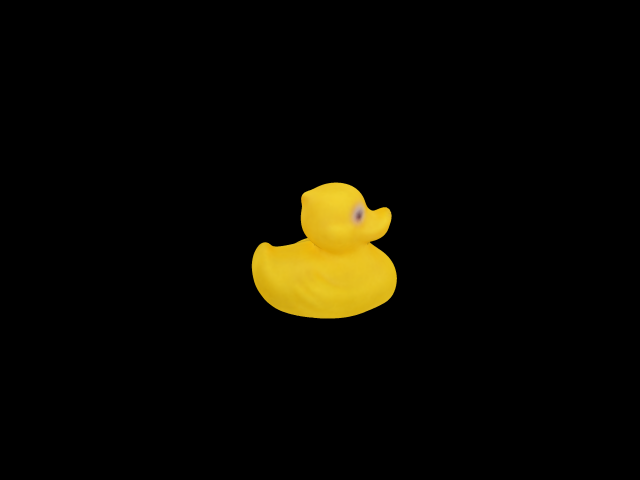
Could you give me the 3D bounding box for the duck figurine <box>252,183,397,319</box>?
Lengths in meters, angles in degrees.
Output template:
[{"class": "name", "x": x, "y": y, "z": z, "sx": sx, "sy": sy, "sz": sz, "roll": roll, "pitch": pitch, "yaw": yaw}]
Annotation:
[{"class": "duck figurine", "x": 0.004, "y": 0.001, "z": 0.400, "sx": 0.104, "sy": 0.086, "sz": 0.077, "roll": -3, "pitch": 32, "yaw": -4}]
